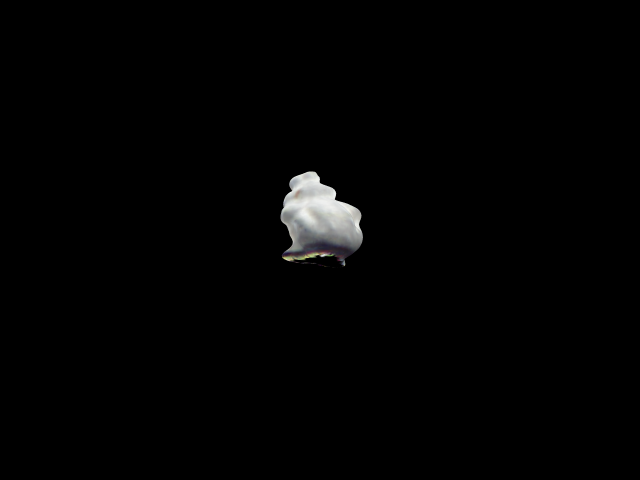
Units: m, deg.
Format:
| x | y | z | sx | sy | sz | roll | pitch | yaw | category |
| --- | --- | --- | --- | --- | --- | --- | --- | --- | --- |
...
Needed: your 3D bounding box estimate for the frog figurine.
| x | y | z | sx | sy | sz | roll | pitch | yaw | category |
| --- | --- | --- | --- | --- | --- | --- | --- | --- | --- |
| 0.003 | -0.043 | 0.850 | 0.137 | 0.161 | 0.121 | 3 | -15 | -11 | frog figurine |
